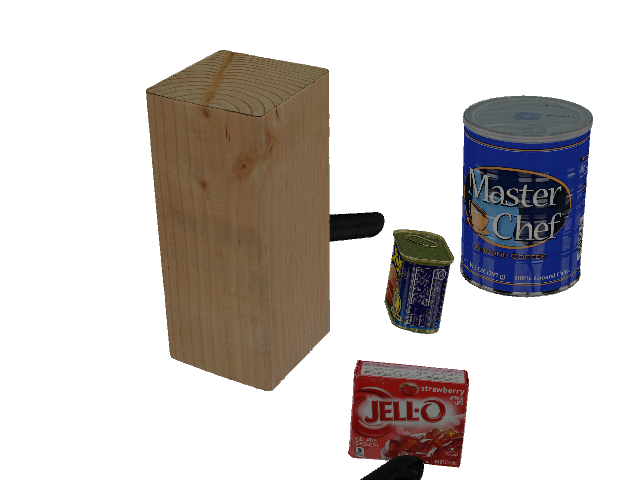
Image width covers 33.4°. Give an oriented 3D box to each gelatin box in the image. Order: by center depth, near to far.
[{"bbox_3d":[0.068,0.136,0.835,0.089,0.073,0.030,5,19,5],"label":"gelatin box"}]

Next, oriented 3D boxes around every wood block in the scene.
[{"bbox_3d":[-0.052,-0.013,0.735,0.090,0.206,0.090,15,33,26],"label":"wood block"}]

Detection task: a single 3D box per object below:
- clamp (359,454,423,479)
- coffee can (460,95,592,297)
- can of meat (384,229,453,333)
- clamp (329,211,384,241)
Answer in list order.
[{"bbox_3d":[-0.019,0.193,0.645,0.210,0.036,0.164,-4,28,3],"label":"clamp"},{"bbox_3d":[0.168,-0.038,0.885,0.103,0.140,0.103,-2,25,1],"label":"coffee can"},{"bbox_3d":[0.103,0.043,1.148,0.057,0.084,0.102,6,17,-5],"label":"can of meat"},{"bbox_3d":[-0.039,-0.022,0.969,0.171,0.039,0.120,-24,54,-32],"label":"clamp"}]
